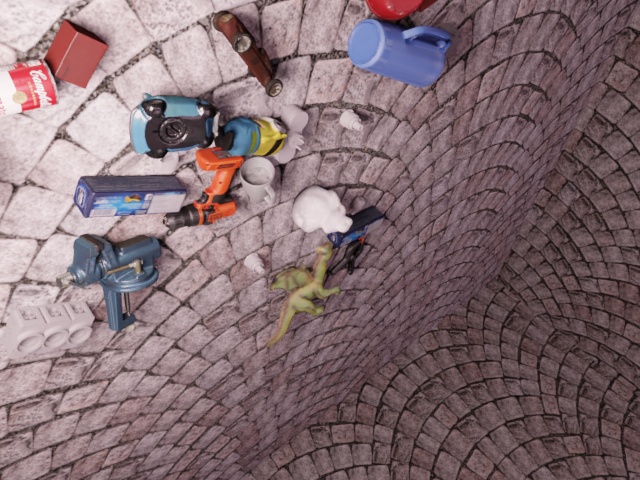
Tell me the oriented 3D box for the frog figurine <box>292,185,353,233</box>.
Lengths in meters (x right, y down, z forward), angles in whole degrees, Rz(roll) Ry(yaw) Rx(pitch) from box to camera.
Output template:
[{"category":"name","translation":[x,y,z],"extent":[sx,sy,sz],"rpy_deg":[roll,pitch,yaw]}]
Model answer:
[{"category":"frog figurine","translation":[0.004,-0.071,1.414],"extent":[0.138,0.162,0.120],"rpy_deg":[-43,149,-7]}]

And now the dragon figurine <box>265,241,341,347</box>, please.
[{"category":"dragon figurine","translation":[-0.084,0.170,1.697],"extent":[0.412,0.124,0.238],"rpy_deg":[-46,134,-5]}]
